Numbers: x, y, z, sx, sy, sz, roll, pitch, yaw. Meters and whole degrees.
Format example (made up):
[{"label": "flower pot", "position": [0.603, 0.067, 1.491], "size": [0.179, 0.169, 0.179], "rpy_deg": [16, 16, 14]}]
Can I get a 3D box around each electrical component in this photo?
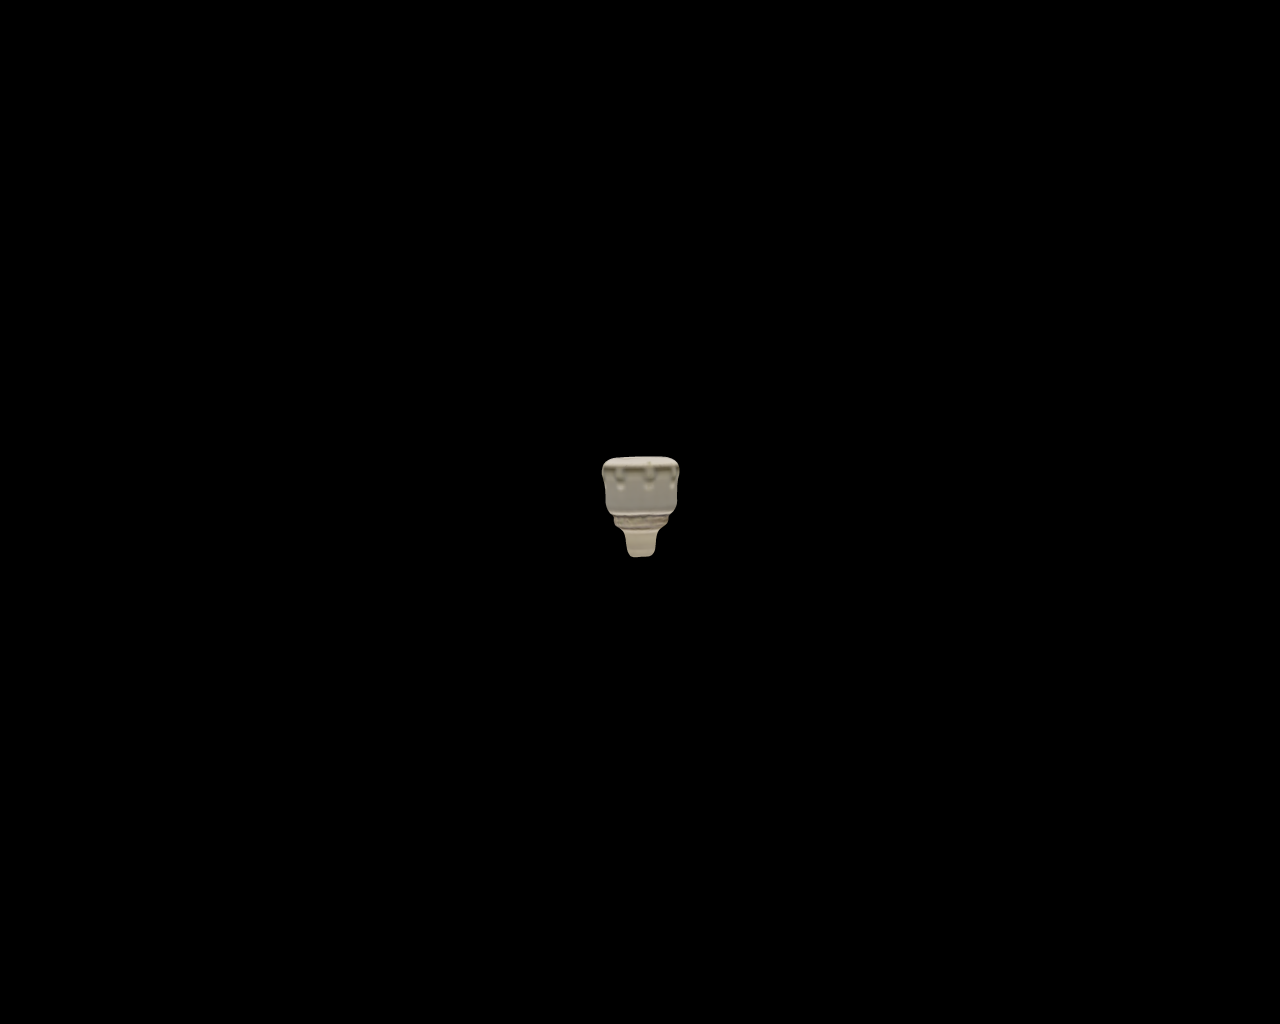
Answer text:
[{"label": "electrical component", "position": [0.001, -0.003, 0.650], "size": [0.048, 0.062, 0.048], "rpy_deg": [0, 5, 0]}]
